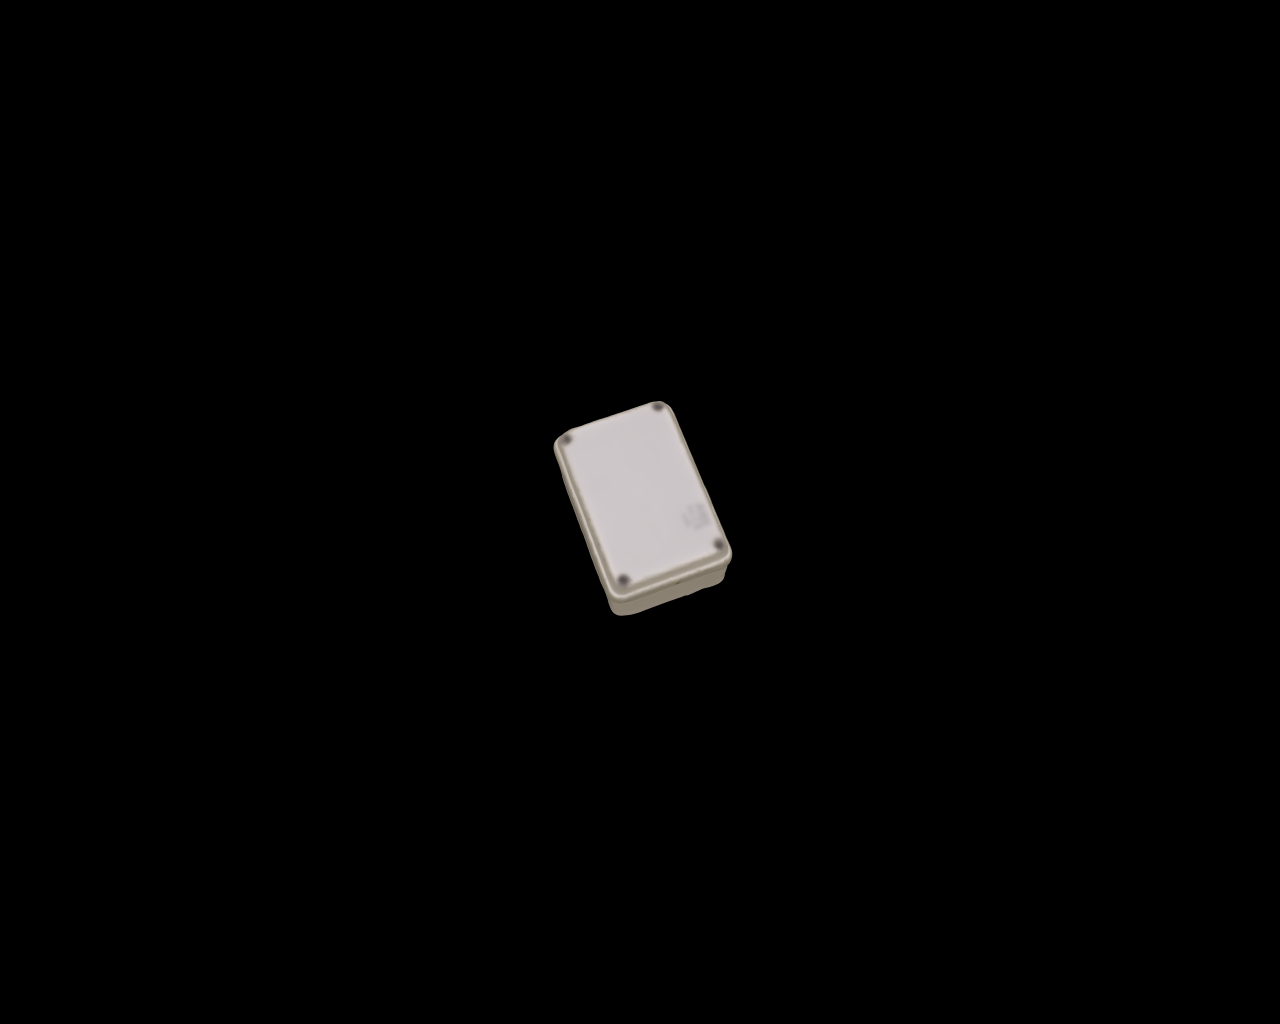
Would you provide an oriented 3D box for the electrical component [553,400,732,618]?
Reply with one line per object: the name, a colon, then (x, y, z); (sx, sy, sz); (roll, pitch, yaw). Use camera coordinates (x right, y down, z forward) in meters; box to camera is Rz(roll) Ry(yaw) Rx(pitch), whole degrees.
electrical component: (0.001, -0.003, 0.650); (0.078, 0.113, 0.057); (-19, -19, -7)
